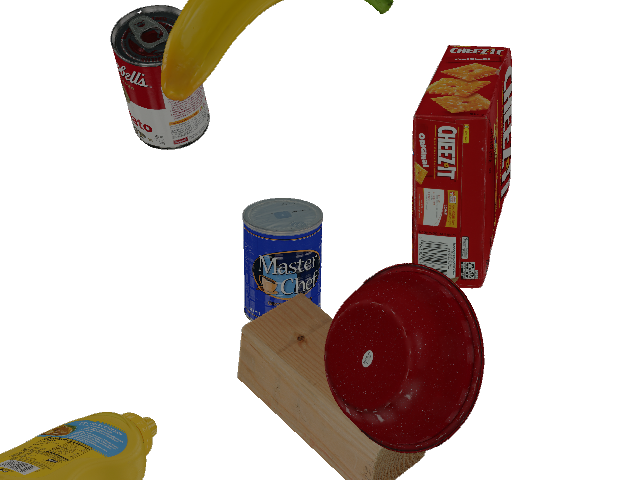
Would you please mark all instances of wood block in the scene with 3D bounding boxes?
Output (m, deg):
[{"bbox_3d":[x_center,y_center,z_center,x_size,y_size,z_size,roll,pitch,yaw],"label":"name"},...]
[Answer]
[{"bbox_3d":[0.014,0.161,1.134,0.090,0.090,0.206,-29,54,-34],"label":"wood block"}]

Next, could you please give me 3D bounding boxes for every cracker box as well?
[{"bbox_3d":[0.137,-0.075,1.000,0.072,0.164,0.213,4,27,14],"label":"cracker box"}]

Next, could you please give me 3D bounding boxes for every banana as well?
[{"bbox_3d":[-0.032,-0.151,0.673,0.197,0.069,0.037,-31,-5,-34],"label":"banana"}]

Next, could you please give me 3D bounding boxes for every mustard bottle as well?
[{"bbox_3d":[-0.197,0.181,0.853,0.096,0.058,0.191,6,15,30],"label":"mustard bottle"}]

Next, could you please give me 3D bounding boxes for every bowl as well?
[{"bbox_3d":[0.055,0.098,0.892,0.162,0.162,0.055,0,-5,43],"label":"bowl"}]

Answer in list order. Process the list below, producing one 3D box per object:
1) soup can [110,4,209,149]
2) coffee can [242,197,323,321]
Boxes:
[{"bbox_3d":[-0.129,-0.132,0.876,0.068,0.068,0.102,0,-36,3],"label":"soup can"},{"bbox_3d":[-0.049,0.029,1.380,0.103,0.140,0.103,1,26,-1],"label":"coffee can"}]
